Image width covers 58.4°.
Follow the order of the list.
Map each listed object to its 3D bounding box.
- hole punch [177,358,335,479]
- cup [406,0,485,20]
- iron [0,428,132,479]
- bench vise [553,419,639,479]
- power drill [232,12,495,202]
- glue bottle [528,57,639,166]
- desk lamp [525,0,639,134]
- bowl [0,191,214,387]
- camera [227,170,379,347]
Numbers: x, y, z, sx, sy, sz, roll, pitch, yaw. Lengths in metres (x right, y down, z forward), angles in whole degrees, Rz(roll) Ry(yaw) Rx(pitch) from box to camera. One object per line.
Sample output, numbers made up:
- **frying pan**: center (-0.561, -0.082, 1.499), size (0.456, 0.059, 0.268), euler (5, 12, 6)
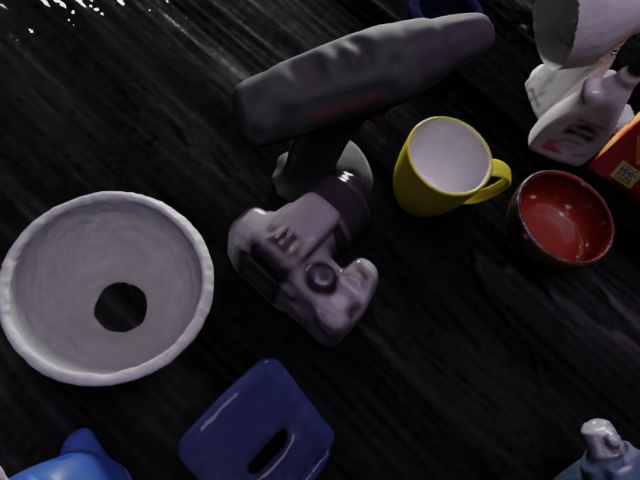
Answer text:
- **hole punch**: center (-0.046, 0.162, 0.456), size (0.101, 0.091, 0.109), euler (43, 64, 9)
- **cup**: center (0.135, -0.252, 0.687), size (0.092, 0.095, 0.117), euler (1, 65, -12)
- **iron**: center (-0.148, 0.253, 0.363), size (0.119, 0.141, 0.258), euler (-26, 74, -22)
- **bench vise**: center (0.273, 0.238, 0.420), size (0.207, 0.219, 0.122), euler (43, 64, 9)
- **power drill**: center (0.029, -0.114, 0.536), size (0.230, 0.208, 0.075), euler (-19, 71, -20)
- **glue bottle**: center (0.306, -0.147, 0.632), size (0.078, 0.173, 0.037), euler (15, 63, -5)
- **desk lamp**: center (0.319, -0.225, 0.649), size (0.203, 0.213, 0.118), euler (-1, 66, -13)
- **bowl**: center (-0.175, 0.048, 0.490), size (0.167, 0.074, 0.167), euler (5, 65, -10)
- **camera**: center (0.005, 0.002, 0.537), size (0.143, 0.100, 0.137), euler (41, 64, 8)
